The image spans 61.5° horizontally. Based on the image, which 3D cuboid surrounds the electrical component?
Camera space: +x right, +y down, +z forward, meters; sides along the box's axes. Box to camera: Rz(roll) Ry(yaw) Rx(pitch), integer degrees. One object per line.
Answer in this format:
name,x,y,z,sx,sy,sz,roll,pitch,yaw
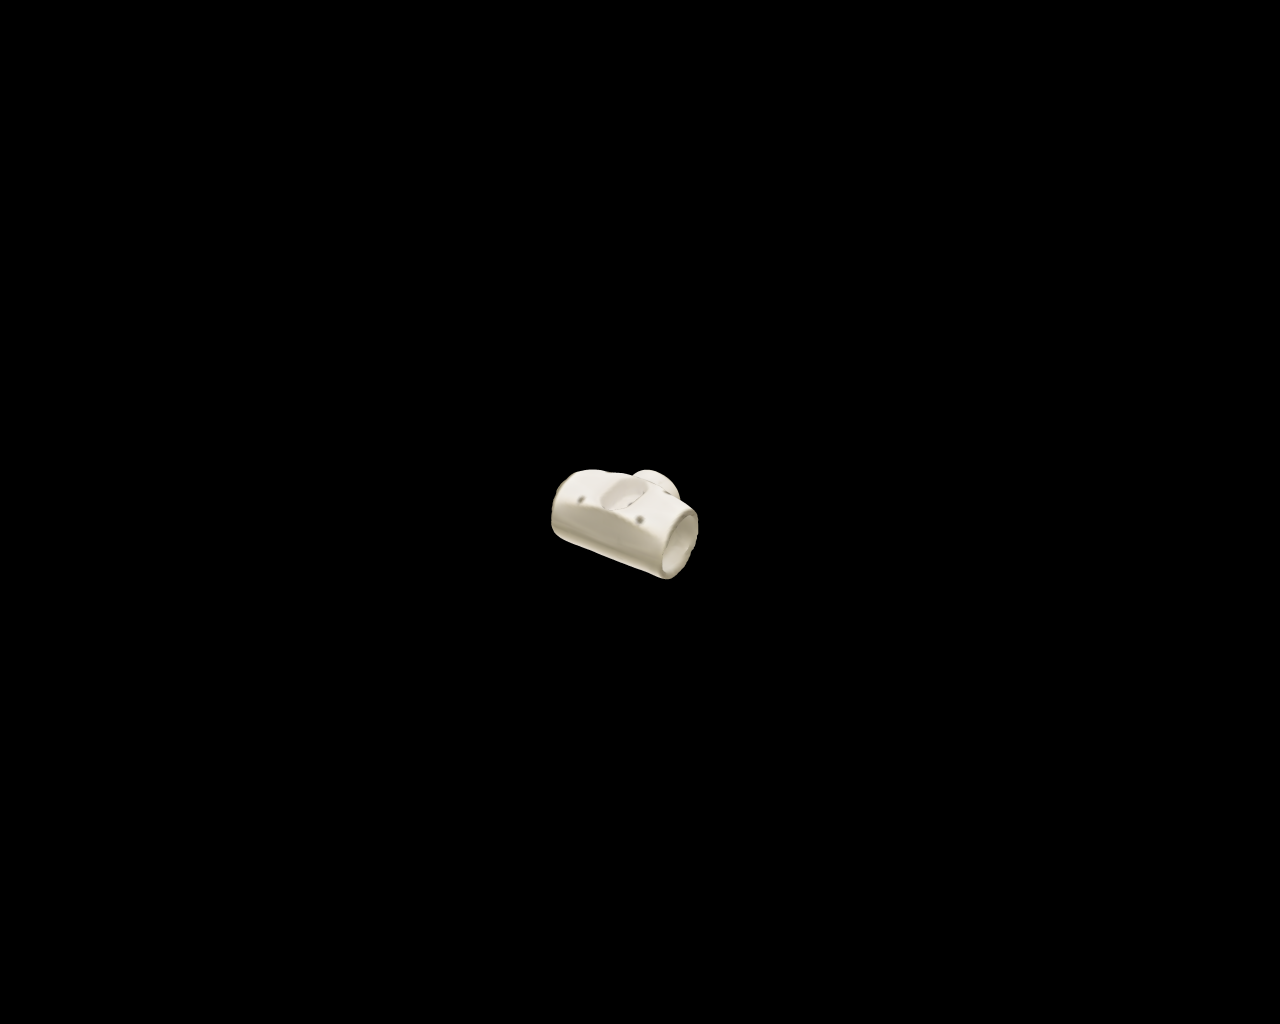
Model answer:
electrical component,0.001,-0.003,0.650,0.077,0.043,0.079,21,41,26
